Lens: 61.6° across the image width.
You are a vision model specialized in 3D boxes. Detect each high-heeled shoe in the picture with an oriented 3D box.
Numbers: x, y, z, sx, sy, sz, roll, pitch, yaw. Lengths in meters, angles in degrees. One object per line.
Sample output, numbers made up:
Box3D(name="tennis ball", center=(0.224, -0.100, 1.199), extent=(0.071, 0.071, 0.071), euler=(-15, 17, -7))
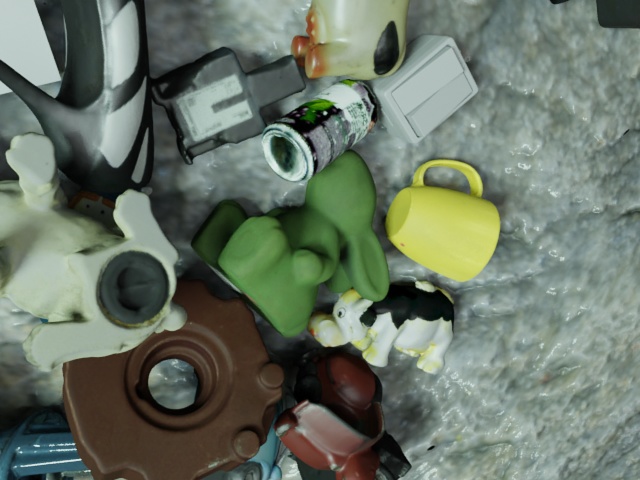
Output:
Box3D(name="high-heeled shoe", center=(-0.133, -0.159, 0.382), extent=(0.145, 0.086, 0.248), euler=(42, 65, -58))

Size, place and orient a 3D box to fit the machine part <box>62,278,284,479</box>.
Box3D(name="machine part", center=(-0.119, 0.116, 0.441), extent=(0.179, 0.179, 0.056), euler=(3, 151, -22))

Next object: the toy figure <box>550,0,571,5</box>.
Box3D(name="toy figure", center=(0.183, -0.288, 0.460), extent=(0.089, 0.082, 0.180), euler=(-41, 122, -3))

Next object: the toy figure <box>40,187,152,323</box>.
Box3D(name="toy figure", center=(-0.191, 0.003, 0.452), extent=(0.064, 0.058, 0.154), euler=(15, 105, -36))

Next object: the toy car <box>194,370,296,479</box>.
Box3D(name="toy car", center=(-0.077, 0.183, 0.556), extent=(0.103, 0.109, 0.161), euler=(6, 95, -48))

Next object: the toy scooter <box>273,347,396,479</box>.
Box3D(name="toy scooter", center=(0.008, 0.171, 0.531), extent=(0.135, 0.184, 0.075), euler=(35, 113, -25))

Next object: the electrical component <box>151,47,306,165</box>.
Box3D(name="electrical component", center=(-0.076, -0.121, 0.449), extent=(0.119, 0.048, 0.074), euler=(-30, 120, -8))

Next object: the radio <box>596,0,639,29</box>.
Box3D(name="radio", center=(0.328, -0.330, 0.500), extent=(0.131, 0.073, 0.229), euler=(-24, 118, -10))

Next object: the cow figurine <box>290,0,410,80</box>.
Box3D(name="cow figurine", center=(0.050, -0.228, 0.431), extent=(0.127, 0.086, 0.194), euler=(-2, 115, -22))

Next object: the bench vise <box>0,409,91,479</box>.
Box3D(name="bench vise", center=(-0.245, 0.185, 0.460), extent=(0.241, 0.129, 0.223), euler=(-3, 122, 0))

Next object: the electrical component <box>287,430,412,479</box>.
Box3D(name="electrical component", center=(0.033, 0.255, 0.600), extent=(0.058, 0.134, 0.115), euler=(37, 97, -30))

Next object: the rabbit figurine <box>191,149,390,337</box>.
Box3D(name="rabbit figurine", center=(-0.001, -0.001, 0.492), extent=(0.170, 0.121, 0.159), euler=(-48, 113, -14))

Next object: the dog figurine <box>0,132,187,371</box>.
Box3D(name="dog figurine", center=(-0.205, 0.020, 0.394), extent=(0.172, 0.191, 0.121), euler=(51, 56, -24))

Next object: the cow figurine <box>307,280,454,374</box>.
Box3D(name="cow figurine", center=(0.072, 0.083, 0.580), extent=(0.167, 0.068, 0.098), euler=(15, 100, -29))
